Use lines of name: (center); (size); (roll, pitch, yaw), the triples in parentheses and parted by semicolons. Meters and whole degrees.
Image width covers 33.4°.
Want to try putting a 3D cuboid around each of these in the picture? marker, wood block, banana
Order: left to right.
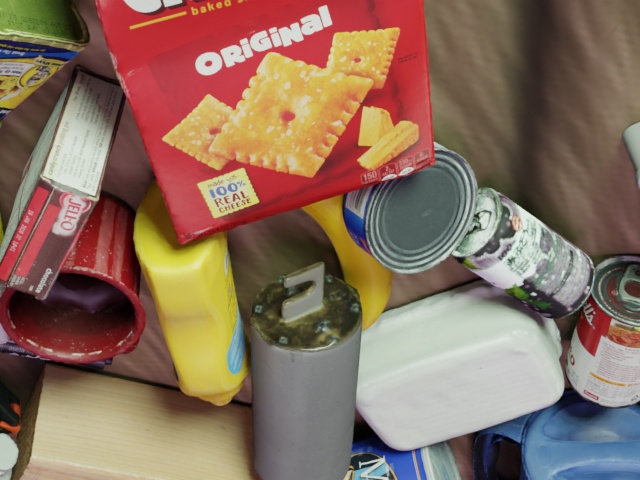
marker: (-0.217, 0.080, 0.805); (0.121, 0.020, 0.020); (12, 133, -17)
wood block: (-0.136, 0.180, 0.861); (0.205, 0.091, 0.090); (16, 132, -20)
banana: (0.009, -0.006, 0.727); (0.070, 0.037, 0.197); (-18, 134, 25)

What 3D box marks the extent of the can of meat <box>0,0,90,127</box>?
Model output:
can of meat: (-0.186, -0.104, 0.573); (0.084, 0.057, 0.102); (-34, 170, 23)

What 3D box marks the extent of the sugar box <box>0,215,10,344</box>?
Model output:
sugar box: (-0.259, 0.001, 0.705); (0.093, 0.048, 0.176); (1, 133, -6)

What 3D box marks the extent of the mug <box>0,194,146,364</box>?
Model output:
mug: (-0.155, 0.029, 0.715); (0.093, 0.081, 0.117); (-22, 132, 17)

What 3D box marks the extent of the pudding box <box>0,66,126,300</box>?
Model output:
pudding box: (-0.152, -0.035, 0.630); (0.039, 0.113, 0.090); (22, 129, -20)

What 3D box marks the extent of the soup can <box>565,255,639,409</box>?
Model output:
soup can: (0.225, 0.070, 0.797); (0.068, 0.068, 0.102); (-2, 136, -3)

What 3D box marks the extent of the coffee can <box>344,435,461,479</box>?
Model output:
coffee can: (0.044, 0.220, 0.907); (0.140, 0.103, 0.102); (-20, 133, 14)

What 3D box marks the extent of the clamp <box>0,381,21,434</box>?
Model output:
clamp: (-0.305, 0.109, 0.810); (0.171, 0.039, 0.120); (13, 137, -28)

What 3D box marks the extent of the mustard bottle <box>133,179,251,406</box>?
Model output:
mustard bottle: (-0.081, 0.051, 0.733); (0.058, 0.096, 0.191); (-6, 135, 1)

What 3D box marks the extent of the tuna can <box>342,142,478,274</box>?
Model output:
tuna can: (0.058, -0.024, 0.688); (0.086, 0.034, 0.086); (-14, 120, -26)

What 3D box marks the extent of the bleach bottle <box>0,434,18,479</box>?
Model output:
bleach bottle: (-0.338, 0.197, 0.850); (0.251, 0.068, 0.102); (-24, 138, 31)

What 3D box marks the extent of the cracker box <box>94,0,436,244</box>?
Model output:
cracker box: (-0.028, -0.110, 0.572); (0.164, 0.072, 0.214); (-17, 137, -5)

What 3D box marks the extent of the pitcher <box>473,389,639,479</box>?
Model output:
pitcher: (0.223, 0.244, 0.942); (0.145, 0.149, 0.243); (-16, 139, -11)
